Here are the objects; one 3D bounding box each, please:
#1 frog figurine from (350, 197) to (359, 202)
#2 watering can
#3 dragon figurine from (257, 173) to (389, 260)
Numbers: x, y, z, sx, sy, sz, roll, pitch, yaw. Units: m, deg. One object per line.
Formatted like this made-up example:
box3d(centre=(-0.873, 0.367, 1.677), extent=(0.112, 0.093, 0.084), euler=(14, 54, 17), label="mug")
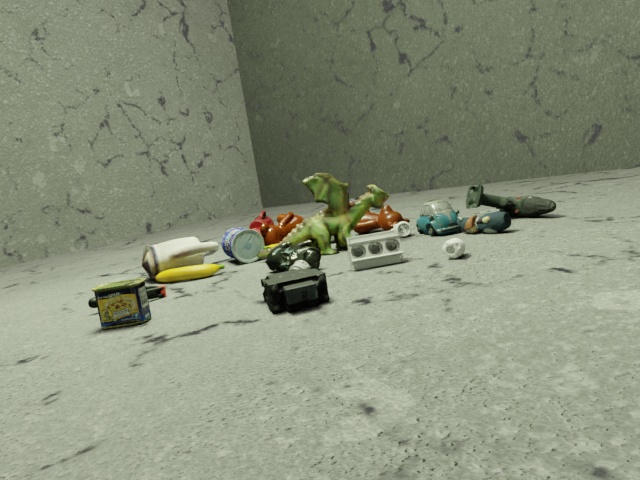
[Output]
box3d(centre=(0.108, -0.074, 1.955), extent=(0.161, 0.121, 0.138), euler=(-48, 28, -13), label="frog figurine")
box3d(centre=(-0.434, 0.055, 1.586), extent=(0.225, 0.104, 0.345), euler=(-12, -4, -24), label="watering can")
box3d(centre=(0.005, -0.075, 1.499), extent=(0.410, 0.241, 0.123), euler=(-7, 10, -2), label="dragon figurine")
